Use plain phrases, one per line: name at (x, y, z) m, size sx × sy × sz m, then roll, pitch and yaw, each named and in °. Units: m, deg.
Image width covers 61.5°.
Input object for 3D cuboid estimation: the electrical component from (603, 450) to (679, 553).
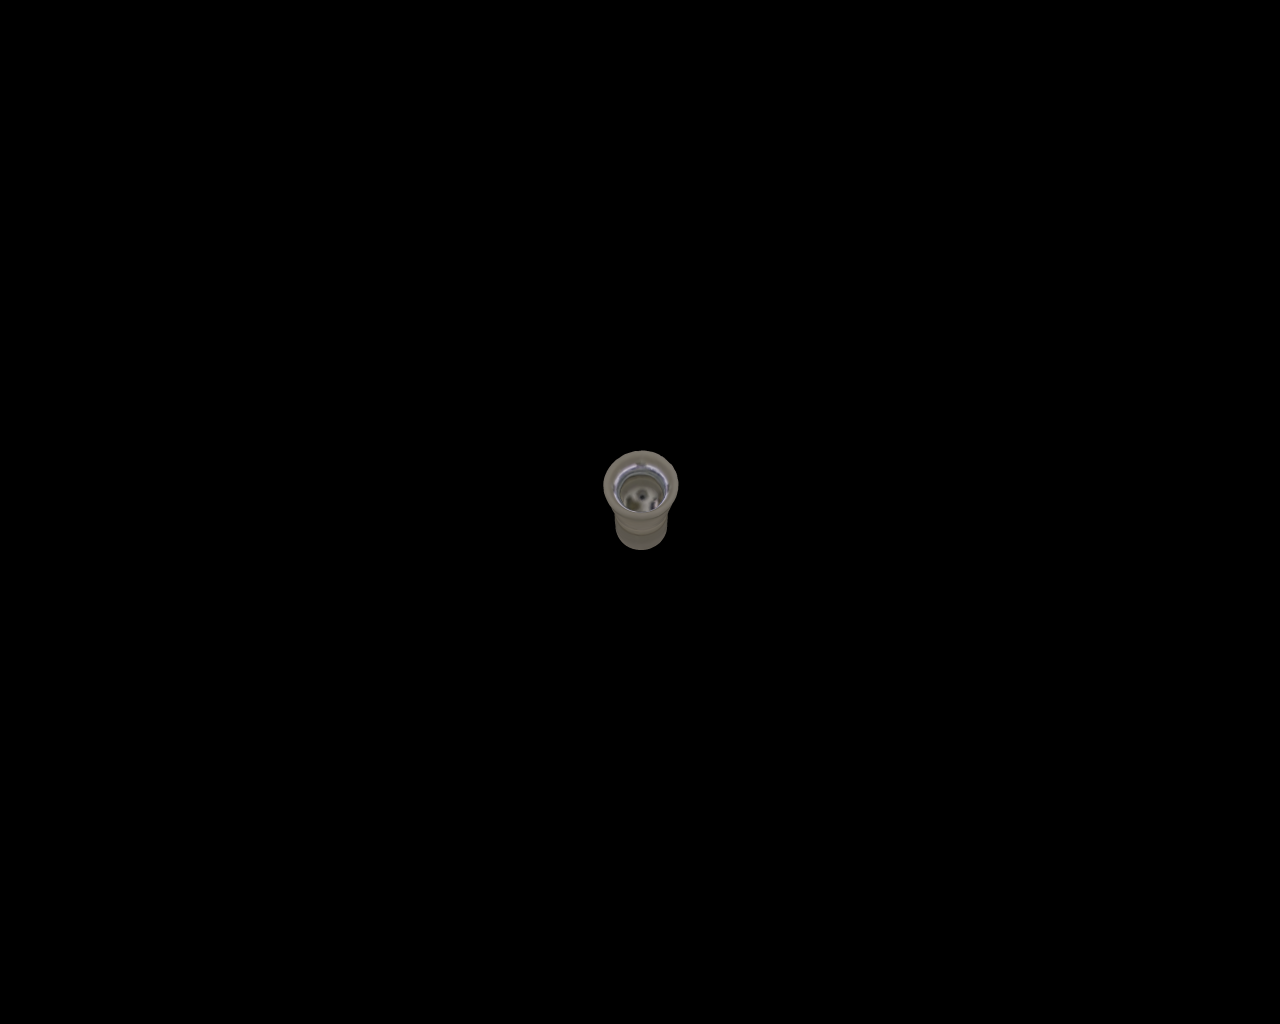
electrical component at (0.001, -0.003, 0.650) m, size 0.044 × 0.044 × 0.065 m, roll 0°, pitch -27°, yaw 0°
